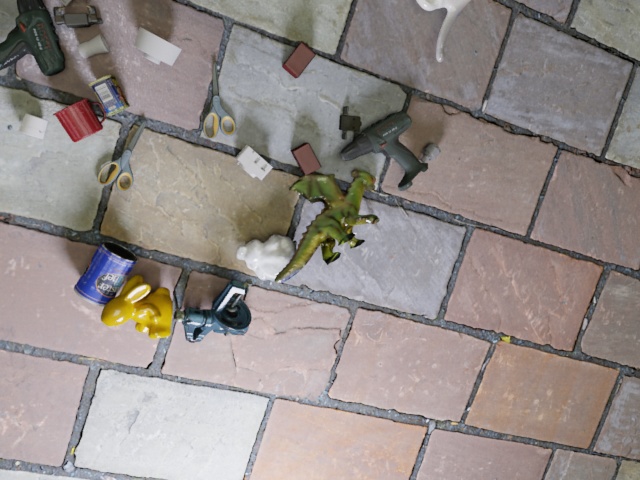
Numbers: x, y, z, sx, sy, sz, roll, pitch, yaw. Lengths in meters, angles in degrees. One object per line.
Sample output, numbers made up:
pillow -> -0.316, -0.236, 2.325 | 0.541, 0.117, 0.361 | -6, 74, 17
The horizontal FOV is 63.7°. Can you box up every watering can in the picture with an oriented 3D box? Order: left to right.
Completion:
watering can -> 0.362, -0.686, 1.418 | 0.225, 0.105, 0.344 | -20, 103, -10

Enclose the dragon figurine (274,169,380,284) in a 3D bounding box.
dragon figurine -> 0.004, -0.072, 1.427 | 0.413, 0.120, 0.246 | -28, 71, -18

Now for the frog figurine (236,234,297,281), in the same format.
frog figurine -> -0.146, 0.043, 1.422 | 0.158, 0.125, 0.135 | 18, 116, -28
